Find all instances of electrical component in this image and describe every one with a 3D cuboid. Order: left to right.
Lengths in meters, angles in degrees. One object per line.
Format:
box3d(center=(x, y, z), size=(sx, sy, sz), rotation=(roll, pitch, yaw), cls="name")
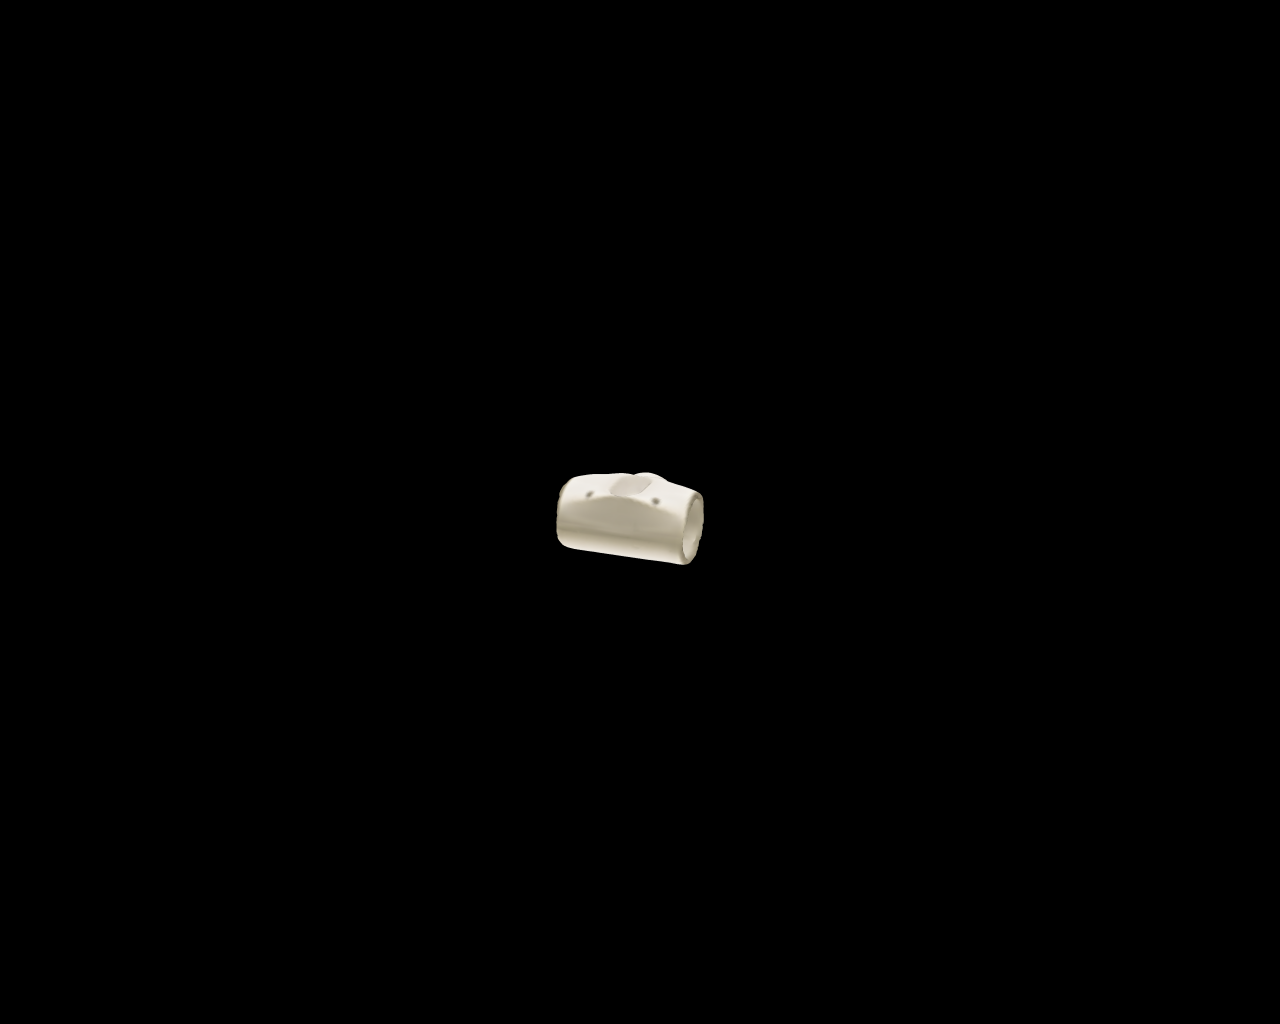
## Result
box3d(center=(0.001, -0.003, 0.650), size=(0.077, 0.043, 0.079), rotation=(8, 24, 18), cls="electrical component")
